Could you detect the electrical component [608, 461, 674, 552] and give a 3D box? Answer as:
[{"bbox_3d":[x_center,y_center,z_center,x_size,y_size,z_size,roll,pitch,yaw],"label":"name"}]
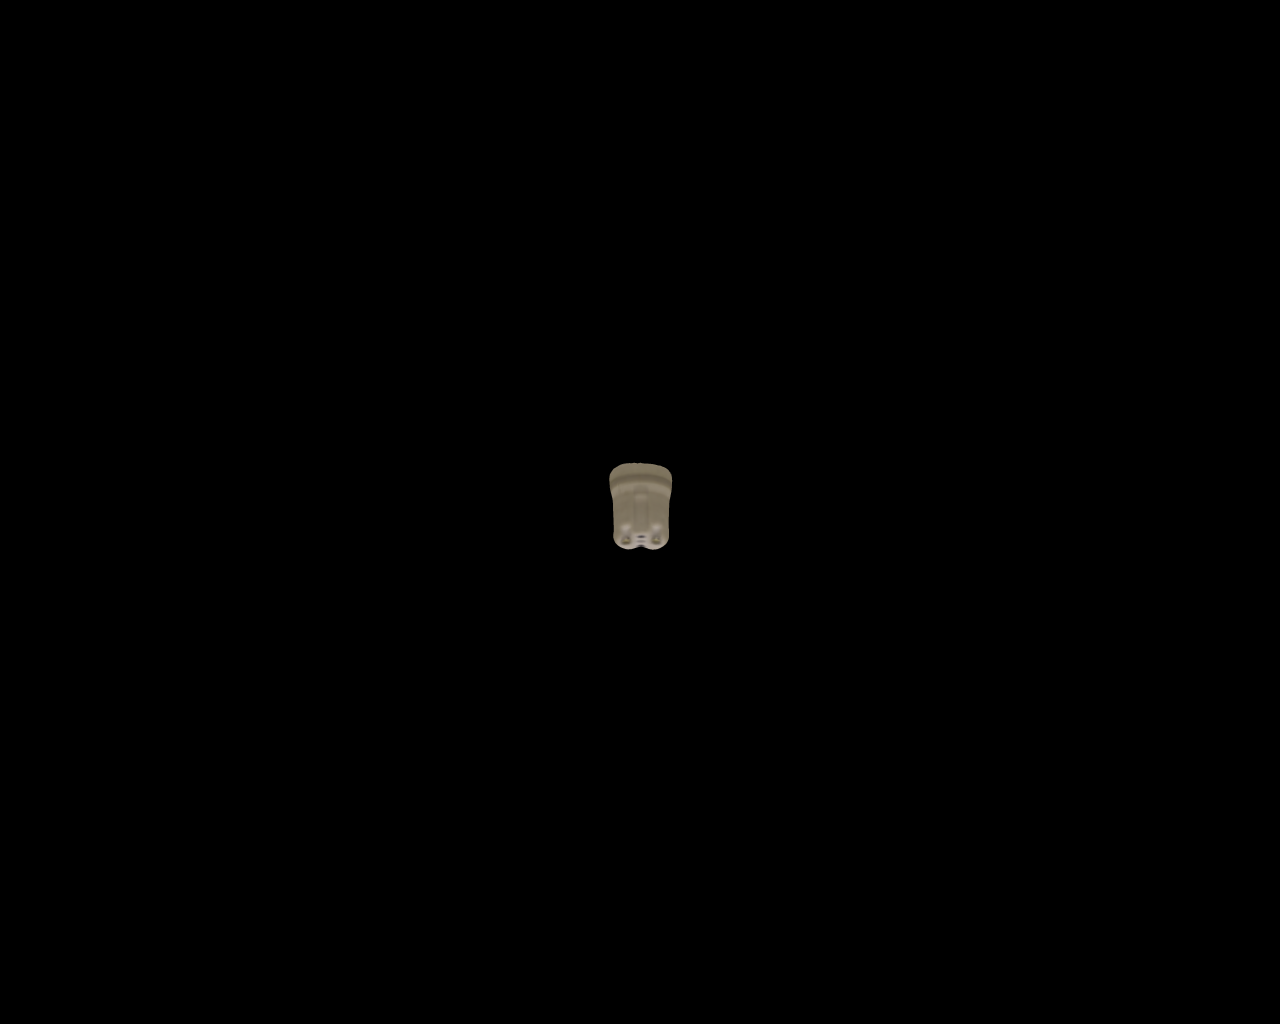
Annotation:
[{"bbox_3d":[0.001,-0.003,0.650,0.040,0.046,0.040,0,-19,0],"label":"electrical component"}]
